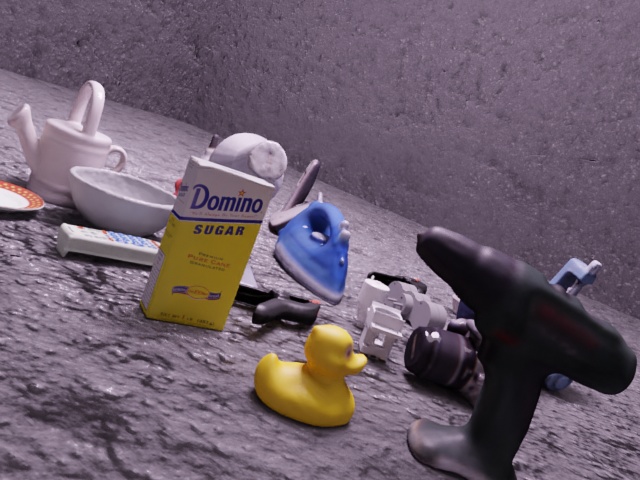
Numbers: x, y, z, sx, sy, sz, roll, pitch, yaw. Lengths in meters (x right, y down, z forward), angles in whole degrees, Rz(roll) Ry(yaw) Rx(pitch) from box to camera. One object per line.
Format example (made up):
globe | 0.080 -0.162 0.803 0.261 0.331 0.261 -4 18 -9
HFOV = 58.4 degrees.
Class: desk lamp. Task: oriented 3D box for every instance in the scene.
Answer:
desk lamp | -0.115 -0.052 0.851 0.118 0.213 0.203 18 11 -20

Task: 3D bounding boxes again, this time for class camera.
camera | 0.183 0.146 0.751 0.137 0.101 0.143 20 10 -11

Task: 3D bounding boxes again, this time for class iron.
iron | 0.009 0.004 1.027 0.119 0.141 0.257 17 11 -23

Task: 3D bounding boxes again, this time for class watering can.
watering can | -0.386 -0.156 0.893 0.100 0.194 0.173 27 11 28

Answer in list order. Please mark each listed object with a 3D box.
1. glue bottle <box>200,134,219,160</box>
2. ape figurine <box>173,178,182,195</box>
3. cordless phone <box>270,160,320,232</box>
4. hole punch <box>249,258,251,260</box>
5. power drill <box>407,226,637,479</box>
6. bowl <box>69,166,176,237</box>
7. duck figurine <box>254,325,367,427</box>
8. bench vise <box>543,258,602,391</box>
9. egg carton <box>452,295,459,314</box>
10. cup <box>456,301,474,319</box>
glue bottle | -0.226 -0.121 1.103 0.037 0.173 0.078 27 11 28
ape figurine | -0.273 -0.121 1.238 0.076 0.092 0.077 15 12 -31
cordless phone | -0.046 -0.099 1.332 0.094 0.185 0.147 19 10 -14
hole punch | -0.163 -0.026 0.967 0.109 0.091 0.100 15 12 -33
power drill | 0.165 0.119 0.545 0.229 0.208 0.075 22 10 0
bowl | -0.295 -0.048 0.853 0.167 0.075 0.167 21 10 -4
duck figurine | -0.004 0.120 0.541 0.105 0.086 0.077 19 10 -16
bench vise | 0.373 0.115 0.972 0.122 0.220 0.206 13 13 -40
egg carton | 0.349 0.148 1.183 0.108 0.069 0.149 11 14 -46
cup | 0.273 0.148 0.948 0.117 0.095 0.092 27 12 30
